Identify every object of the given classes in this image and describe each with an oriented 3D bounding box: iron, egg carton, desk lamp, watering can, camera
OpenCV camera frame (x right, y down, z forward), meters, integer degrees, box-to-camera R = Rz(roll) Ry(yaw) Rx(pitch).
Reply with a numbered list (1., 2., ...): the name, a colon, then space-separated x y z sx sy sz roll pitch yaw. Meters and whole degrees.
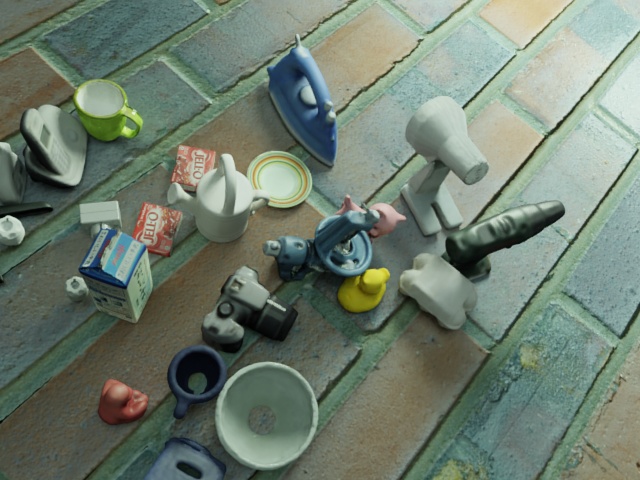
1. iron: -0.014 -0.292 1.189 0.119 0.141 0.258 -20 72 -21
2. egg carton: 0.229 0.098 1.108 0.150 0.069 0.107 39 63 6
3. desk lamp: 0.246 -0.148 1.144 0.118 0.213 0.203 -18 71 -20
4. watering can: -0.177 -0.076 1.020 0.173 0.194 0.101 -25 73 -22
5. camera: -0.115 0.131 0.992 0.137 0.100 0.143 28 63 1

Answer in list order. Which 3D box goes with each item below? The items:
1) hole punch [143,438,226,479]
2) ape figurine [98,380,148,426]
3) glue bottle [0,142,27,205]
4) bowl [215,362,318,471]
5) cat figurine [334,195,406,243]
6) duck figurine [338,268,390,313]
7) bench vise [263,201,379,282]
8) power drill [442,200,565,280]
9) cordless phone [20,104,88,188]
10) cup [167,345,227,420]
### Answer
1. hole punch: -0.206 0.359 0.871 0.108 0.091 0.101 28 63 1
2. ape figurine: -0.312 0.250 0.895 0.076 0.092 0.077 -31 76 -24
3. glue bottle: -0.539 -0.129 0.969 0.037 0.173 0.078 4 65 -11
4. bowl: -0.090 0.290 0.940 0.167 0.074 0.167 5 65 -11
5. cat figurine: 0.096 -0.046 1.115 0.128 0.117 0.067 31 63 2
6. duck figurine: 0.086 0.087 1.069 0.105 0.086 0.077 -27 74 -23
7. bench vise: 0.014 0.014 1.010 0.208 0.219 0.121 -18 71 -20
8. power drill: 0.328 0.004 1.097 0.230 0.208 0.075 -18 71 -20
9. cordless phone: -0.474 -0.190 1.006 0.094 0.185 0.147 1 65 -13
10. cup: -0.204 0.237 0.925 0.091 0.095 0.118 22 63 -2
